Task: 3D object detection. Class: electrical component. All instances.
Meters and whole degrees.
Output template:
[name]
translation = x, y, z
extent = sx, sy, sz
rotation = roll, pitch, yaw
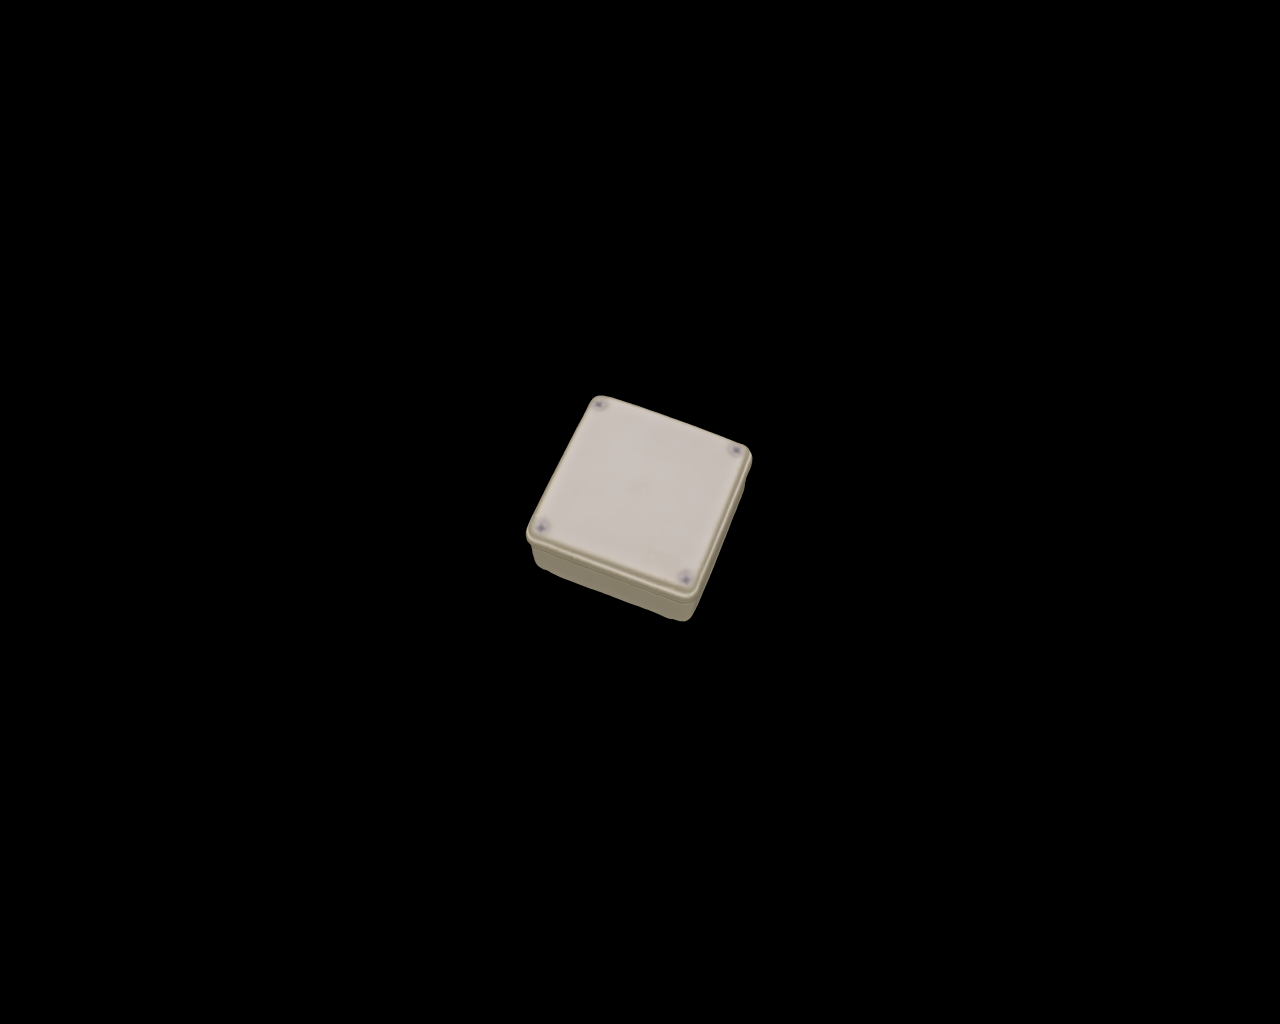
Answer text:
[electrical component]
translation = 0.001, -0.003, 0.650
extent = 0.109, 0.109, 0.056
rotation = 20, -24, 9
